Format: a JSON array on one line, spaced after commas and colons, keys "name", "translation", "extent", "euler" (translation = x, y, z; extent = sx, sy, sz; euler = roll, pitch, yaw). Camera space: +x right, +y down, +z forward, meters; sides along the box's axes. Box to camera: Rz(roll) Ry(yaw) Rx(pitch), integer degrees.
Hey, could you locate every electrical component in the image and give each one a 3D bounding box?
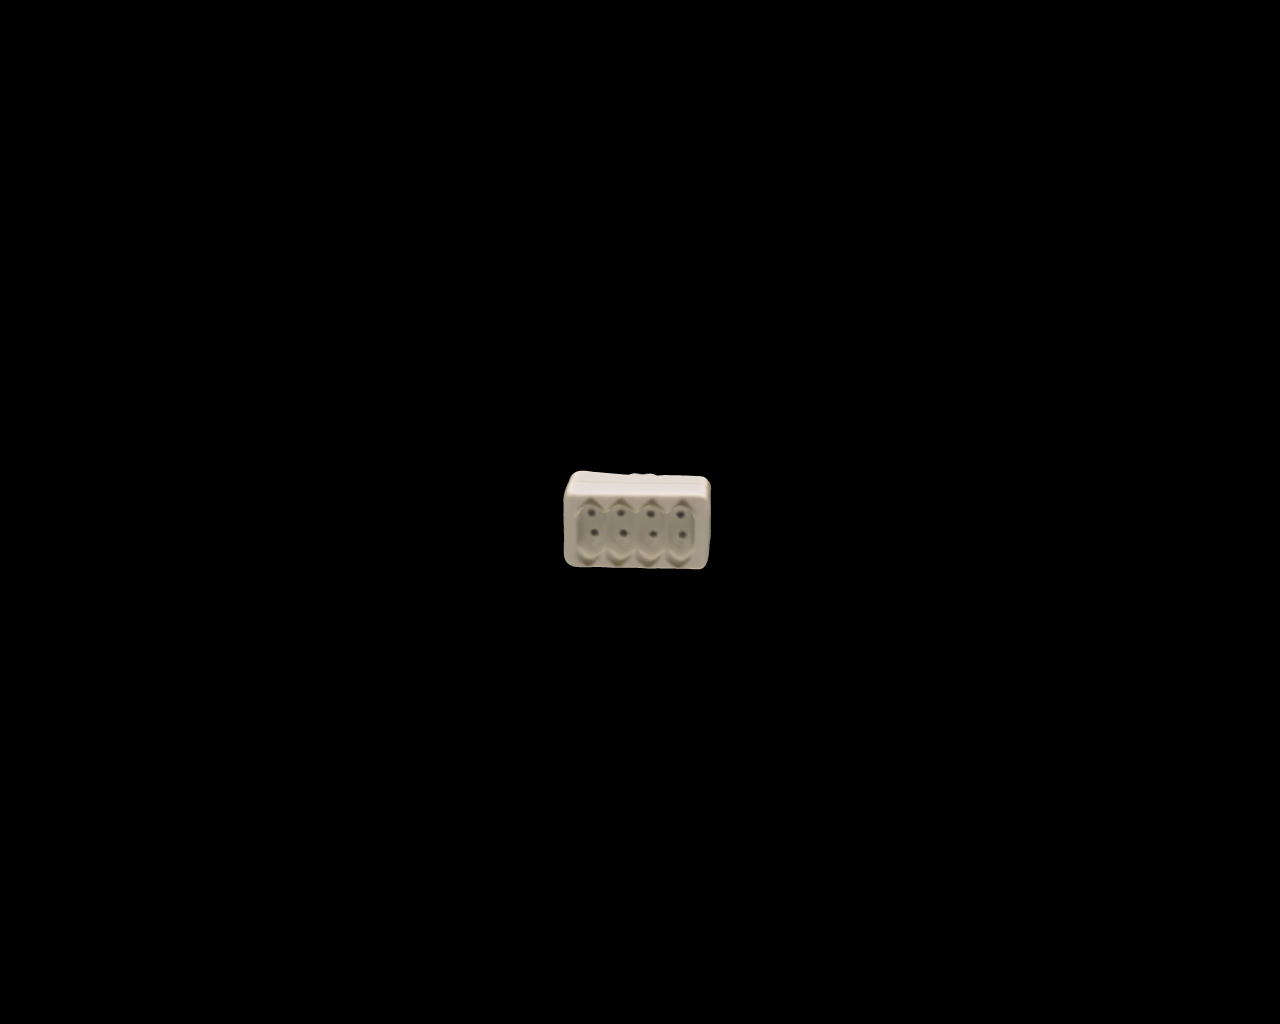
[{"name": "electrical component", "translation": [0.001, -0.003, 0.650], "extent": [0.083, 0.047, 0.076], "euler": [2, 24, 5]}]
